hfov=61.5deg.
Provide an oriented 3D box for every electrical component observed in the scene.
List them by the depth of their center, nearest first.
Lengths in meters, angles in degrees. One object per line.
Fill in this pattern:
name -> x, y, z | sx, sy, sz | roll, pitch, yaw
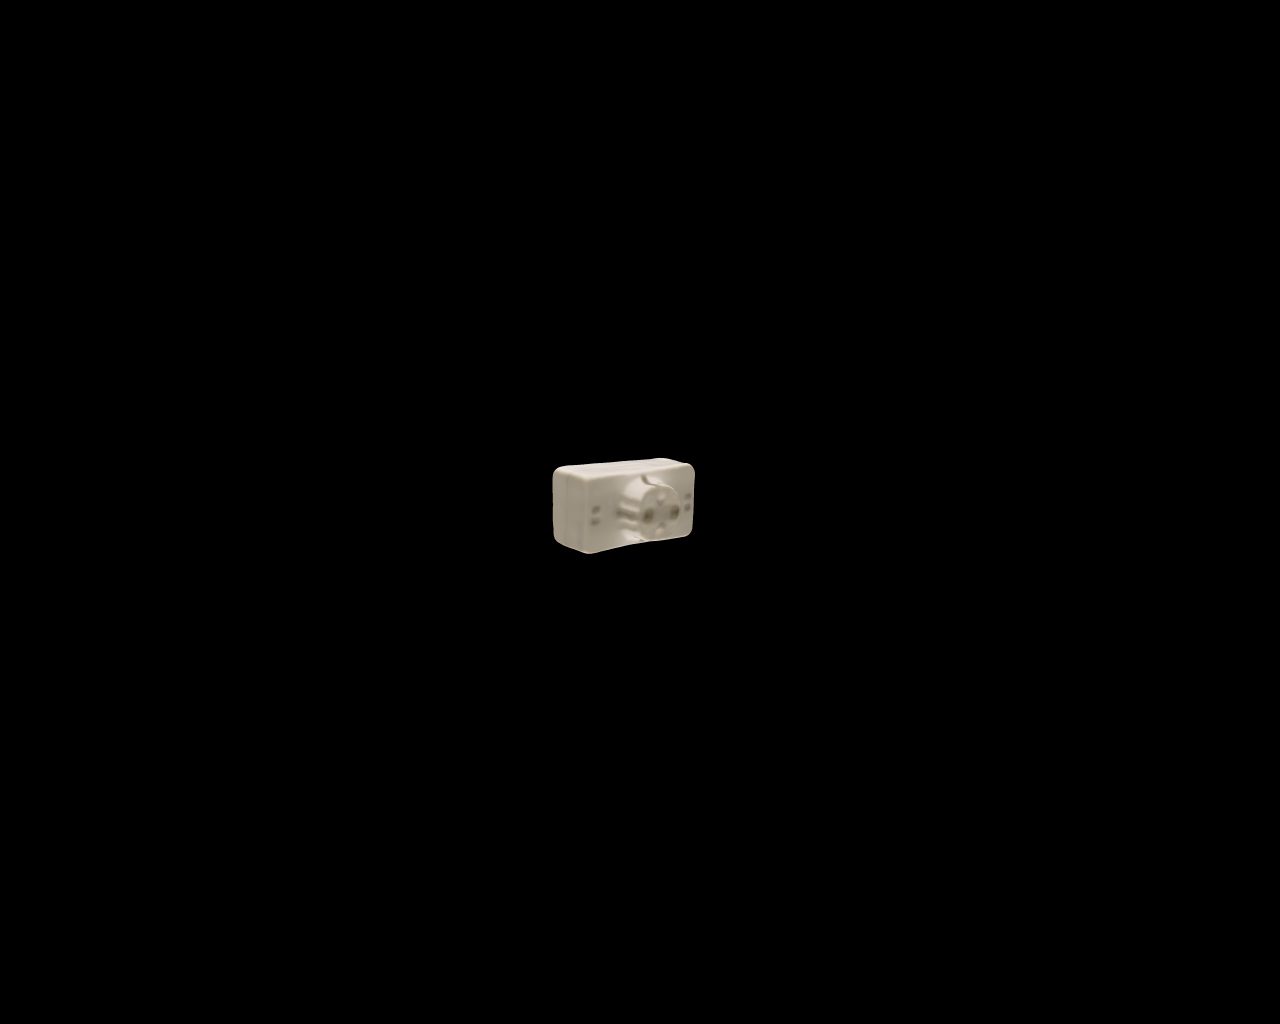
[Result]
electrical component -> 0.001, -0.003, 0.650 | 0.083, 0.047, 0.076 | -8, 14, -35
